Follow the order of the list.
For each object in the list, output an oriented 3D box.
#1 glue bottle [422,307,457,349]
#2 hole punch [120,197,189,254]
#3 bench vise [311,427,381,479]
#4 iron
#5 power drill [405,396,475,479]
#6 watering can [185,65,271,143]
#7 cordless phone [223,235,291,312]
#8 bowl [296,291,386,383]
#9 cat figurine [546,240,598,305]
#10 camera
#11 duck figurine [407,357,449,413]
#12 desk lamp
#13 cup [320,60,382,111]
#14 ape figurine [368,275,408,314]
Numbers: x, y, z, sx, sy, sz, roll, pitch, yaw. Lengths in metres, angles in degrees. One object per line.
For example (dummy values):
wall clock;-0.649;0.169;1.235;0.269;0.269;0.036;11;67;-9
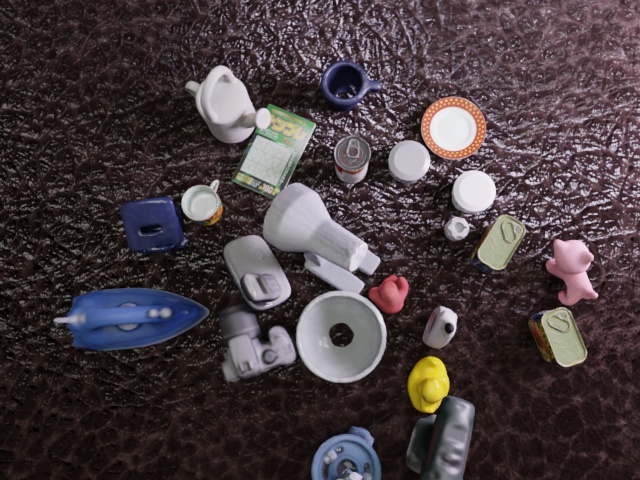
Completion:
glue bottle;0.220;0.156;1.022;0.037;0.173;0.078;20;83;5
hole punch;-0.320;-0.026;1.108;0.108;0.091;0.101;-9;81;1
bench vise;0.036;0.431;0.963;0.121;0.220;0.207;13;82;4
iron;-0.345;0.141;1.058;0.258;0.141;0.119;-6;81;1
power drill;0.199;0.377;0.972;0.075;0.208;0.230;16;82;5
watering can;-0.176;-0.261;1.086;0.172;0.194;0.101;5;82;3
cordless phone;-0.124;0.057;1.042;0.094;0.185;0.147;-32;82;-3
bowl;0.040;0.181;1.074;0.167;0.075;0.167;0;81;2
cat figurine;0.472;0.054;1.058;0.067;0.118;0.128;-23;81;-1
camera;-0.127;0.182;1.065;0.143;0.101;0.137;-20;81;-1
duck figurine;0.203;0.268;1.050;0.077;0.086;0.105;11;82;4
desk lamp;0.009;0.004;1.031;0.203;0.213;0.118;33;84;6
cup;0.061;-0.295;1.134;0.117;0.095;0.092;3;81;2
ape figurine;0.130;0.100;1.074;0.078;0.092;0.076;-3;81;2
